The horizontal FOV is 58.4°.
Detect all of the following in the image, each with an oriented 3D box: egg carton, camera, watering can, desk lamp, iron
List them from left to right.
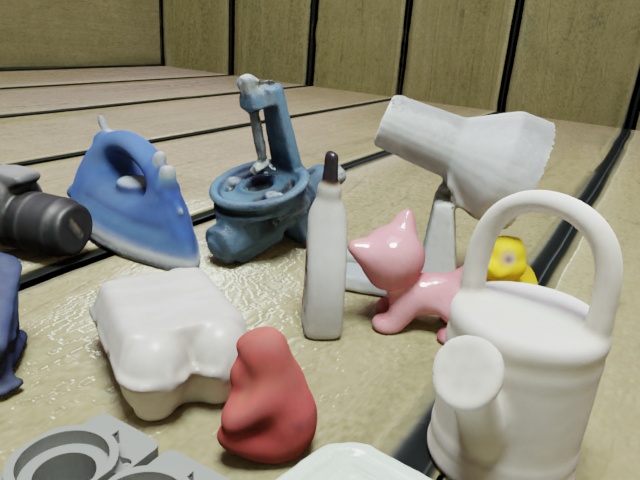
[{"bbox_3d":[-0.342,-0.027,0.644,0.136,0.101,0.143,11,22,16],"label":"camera"},{"bbox_3d":[-0.223,-0.066,0.714,0.119,0.141,0.257,-15,28,-41],"label":"iron"},{"bbox_3d":[-0.120,0.076,0.462,0.107,0.069,0.149,-9,24,-30],"label":"egg carton"},{"bbox_3d":[0.130,-0.043,0.622,0.203,0.214,0.118,7,21,8],"label":"desk lamp"},{"bbox_3d":[0.130,0.066,0.364,0.100,0.194,0.173,10,22,15],"label":"watering can"}]

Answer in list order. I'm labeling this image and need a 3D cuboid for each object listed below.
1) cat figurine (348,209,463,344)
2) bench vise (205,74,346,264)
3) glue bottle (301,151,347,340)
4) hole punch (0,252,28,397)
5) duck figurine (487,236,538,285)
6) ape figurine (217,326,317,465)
[{"bbox_3d":[0.091,0.031,0.556,0.127,0.118,0.067,8,21,8],"label":"cat figurine"},{"bbox_3d":[-0.055,-0.094,0.710,0.121,0.220,0.208,14,23,24],"label":"bench vise"},{"bbox_3d":[0.005,0.002,0.536,0.037,0.173,0.078,1,21,-8],"label":"glue bottle"},{"bbox_3d":[-0.282,0.064,0.432,0.109,0.091,0.101,-2,22,-16],"label":"hole punch"},{"bbox_3d":[0.196,0.036,0.607,0.105,0.086,0.077,-13,27,-38],"label":"duck figurine"},{"bbox_3d":[-0.038,0.099,0.387,0.075,0.092,0.078,17,25,31],"label":"ape figurine"}]
